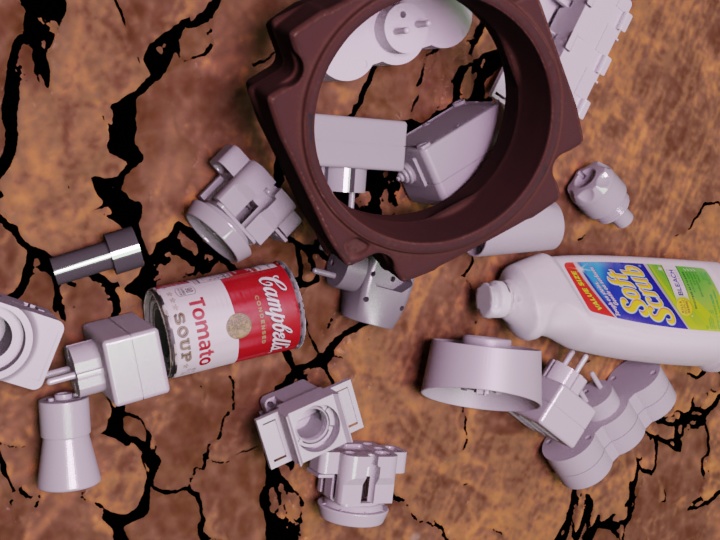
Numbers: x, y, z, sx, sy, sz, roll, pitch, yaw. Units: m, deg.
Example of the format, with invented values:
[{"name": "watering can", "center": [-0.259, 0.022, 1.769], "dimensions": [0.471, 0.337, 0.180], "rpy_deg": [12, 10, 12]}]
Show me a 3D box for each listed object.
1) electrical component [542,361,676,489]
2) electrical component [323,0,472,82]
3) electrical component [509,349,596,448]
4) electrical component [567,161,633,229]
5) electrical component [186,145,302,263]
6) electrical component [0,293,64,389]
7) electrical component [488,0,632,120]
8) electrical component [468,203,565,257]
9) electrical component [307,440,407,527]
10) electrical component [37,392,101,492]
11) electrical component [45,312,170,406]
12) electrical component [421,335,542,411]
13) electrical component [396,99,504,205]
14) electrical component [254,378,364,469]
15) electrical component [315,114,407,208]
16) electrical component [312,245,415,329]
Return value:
[{"name": "electrical component", "center": [0.217, 0.124, 0.966], "dimensions": [0.138, 0.052, 0.073], "rpy_deg": [-41, 114, -15]}, {"name": "electrical component", "center": [0.026, -0.180, 0.808], "dimensions": [0.138, 0.074, 0.052], "rpy_deg": [-23, 108, -22]}, {"name": "electrical component", "center": [0.171, 0.103, 0.932], "dimensions": [0.047, 0.066, 0.076], "rpy_deg": [38, 81, -26]}, {"name": "electrical component", "center": [0.215, -0.061, 0.940], "dimensions": [0.062, 0.043, 0.043], "rpy_deg": [41, 80, -27]}, {"name": "electrical component", "center": [-0.089, -0.043, 0.783], "dimensions": [0.057, 0.058, 0.078], "rpy_deg": [-48, 115, -15]}, {"name": "electrical component", "center": [-0.251, 0.041, 0.716], "dimensions": [0.089, 0.056, 0.050], "rpy_deg": [22, 88, -28]}, {"name": "electrical component", "center": [0.169, -0.177, 0.886], "dimensions": [0.079, 0.063, 0.121], "rpy_deg": [29, 85, -27]}, {"name": "electrical component", "center": [0.127, -0.053, 0.896], "dimensions": [0.077, 0.044, 0.079], "rpy_deg": [-6, 101, -26]}, {"name": "electrical component", "center": [-0.004, 0.170, 0.860], "dimensions": [0.078, 0.058, 0.057], "rpy_deg": [5, 93, -28]}, {"name": "electrical component", "center": [-0.208, 0.119, 0.759], "dimensions": [0.044, 0.044, 0.065], "rpy_deg": [-5, 96, -26]}, {"name": "electrical component", "center": [-0.182, 0.066, 0.749], "dimensions": [0.077, 0.066, 0.047], "rpy_deg": [-15, 104, -24]}, {"name": "electrical component", "center": [0.101, 0.087, 0.878], "dimensions": [0.099, 0.099, 0.064], "rpy_deg": [7, 89, -27]}, {"name": "electrical component", "center": [0.071, -0.087, 0.853], "dimensions": [0.096, 0.062, 0.061], "rpy_deg": [-33, 111, -18]}, {"name": "electrical component", "center": [-0.044, 0.115, 0.827], "dimensions": [0.081, 0.064, 0.042], "rpy_deg": [-21, 106, -23]}, {"name": "electrical component", "center": [-0.013, -0.078, 0.820], "dimensions": [0.083, 0.047, 0.075], "rpy_deg": [1, 97, -27]}, {"name": "electrical component", "center": [0.000, 0.000, 0.842], "dimensions": [0.079, 0.043, 0.077], "rpy_deg": [15, 92, -27]}]
